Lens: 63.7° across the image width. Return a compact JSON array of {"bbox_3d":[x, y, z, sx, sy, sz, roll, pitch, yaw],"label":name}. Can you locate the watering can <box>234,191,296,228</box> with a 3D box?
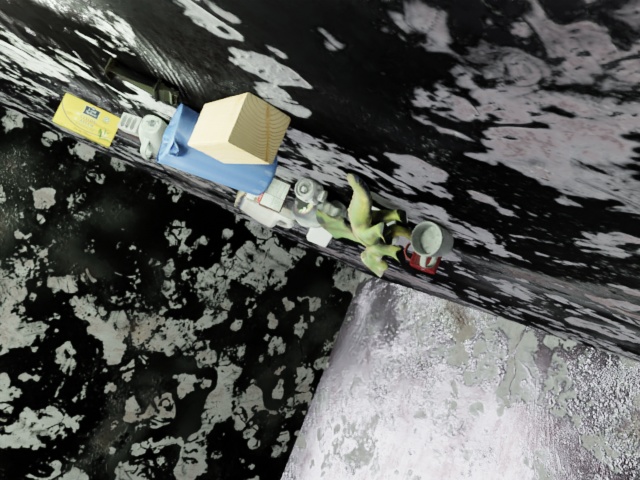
[{"bbox_3d":[-0.176,-0.112,1.724,0.224,0.105,0.346,32,171,-8],"label":"watering can"}]

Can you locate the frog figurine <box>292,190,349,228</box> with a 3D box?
[{"bbox_3d":[0.004,-0.071,1.413,0.137,0.125,0.157,-6,145,35],"label":"frog figurine"}]

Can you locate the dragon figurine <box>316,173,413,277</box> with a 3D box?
[{"bbox_3d":[0.088,-0.032,1.248,0.242,0.124,0.403,2,145,40],"label":"dragon figurine"}]
